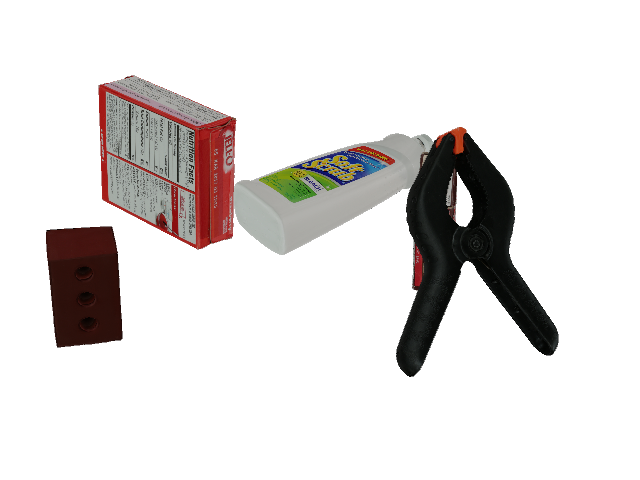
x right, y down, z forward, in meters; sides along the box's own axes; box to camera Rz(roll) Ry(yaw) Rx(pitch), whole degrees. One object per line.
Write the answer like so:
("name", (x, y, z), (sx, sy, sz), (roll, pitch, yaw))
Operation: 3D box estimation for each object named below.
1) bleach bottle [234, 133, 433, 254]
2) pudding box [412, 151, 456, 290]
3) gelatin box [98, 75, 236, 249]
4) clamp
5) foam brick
("bleach bottle", (0.027, -0.071, 1.255), (0.250, 0.068, 0.103), (-27, 44, -28))
("pudding box", (0.106, -0.019, 0.988), (0.039, 0.090, 0.113), (3, 31, 5))
("gelatin box", (-0.086, -0.045, 0.601), (0.089, 0.073, 0.030), (25, 34, 35))
("clamp", (0.092, 0.011, 0.736), (0.120, 0.171, 0.039), (-15, -3, -25))
("foam brick", (-0.183, 0.035, 0.830), (0.053, 0.078, 0.051), (-6, 27, -13))
